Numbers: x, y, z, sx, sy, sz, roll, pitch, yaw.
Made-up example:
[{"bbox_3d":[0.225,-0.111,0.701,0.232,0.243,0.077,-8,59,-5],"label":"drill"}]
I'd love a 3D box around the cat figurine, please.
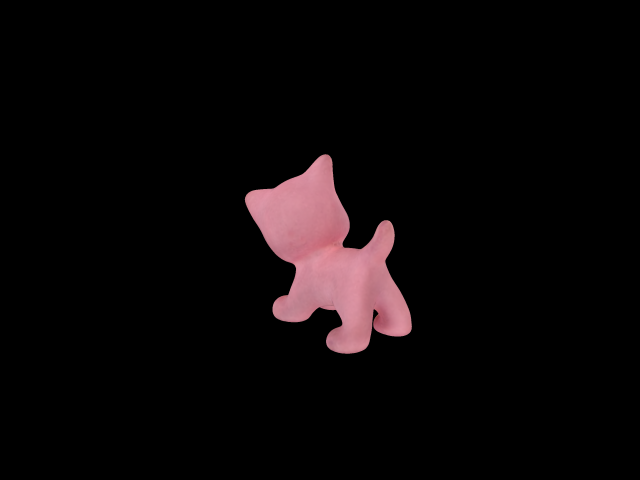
[{"bbox_3d":[0.004,0.001,0.400,0.067,0.118,0.127,-14,22,-40],"label":"cat figurine"}]
